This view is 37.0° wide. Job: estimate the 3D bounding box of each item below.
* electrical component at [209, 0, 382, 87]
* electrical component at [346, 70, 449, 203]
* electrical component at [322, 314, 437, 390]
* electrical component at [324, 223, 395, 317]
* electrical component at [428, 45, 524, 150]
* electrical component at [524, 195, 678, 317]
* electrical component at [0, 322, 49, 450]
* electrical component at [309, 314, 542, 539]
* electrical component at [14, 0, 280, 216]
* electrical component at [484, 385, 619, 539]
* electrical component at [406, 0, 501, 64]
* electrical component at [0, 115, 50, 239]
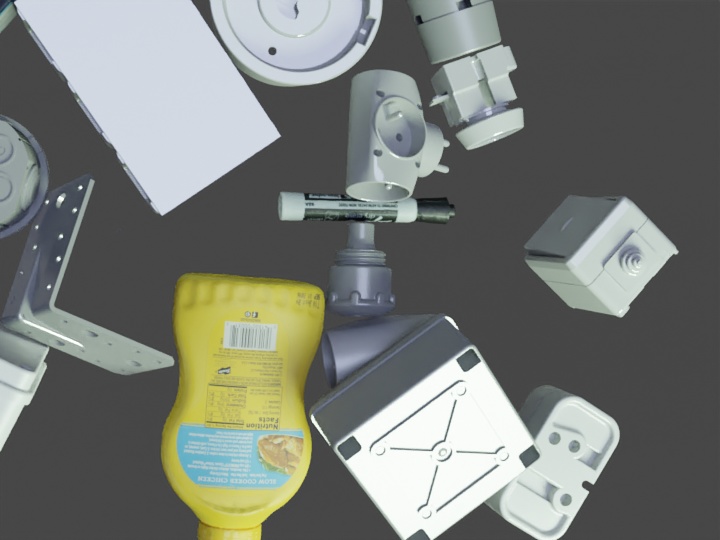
[{"bbox_3d":[-0.045,-0.169,0.689,0.108,0.060,0.108,-1,93,-13],"label":"electrical component"},{"bbox_3d":[0.029,-0.084,0.715,0.079,0.044,0.077,12,74,-34],"label":"electrical component"},{"bbox_3d":[0.018,0.074,0.723,0.077,0.043,0.079,-8,102,-13],"label":"electrical component"},{"bbox_3d":[0.000,0.000,0.716,0.048,0.048,0.062,3,85,-13],"label":"electrical component"},{"bbox_3d":[0.081,-0.115,0.729,0.066,0.048,0.055,-21,89,-11],"label":"electrical component"},{"bbox_3d":[0.160,-0.013,0.724,0.061,0.096,0.061,44,83,-11],"label":"electrical component"},{"bbox_3d":[-0.231,0.062,0.630,0.078,0.113,0.057,28,89,-13],"label":"electrical component"},{"bbox_3d":[0.042,0.103,0.685,0.109,0.056,0.108,-36,118,-4],"label":"electrical component"},{"bbox_3d":[-0.131,-0.120,0.671,0.089,0.062,0.150,-35,99,-9],"label":"electrical component"},{"bbox_3d":[0.127,0.130,0.742,0.054,0.059,0.095,33,86,-12],"label":"electrical component"},{"bbox_3d":[0.064,-0.167,0.718,0.055,0.055,0.047,-20,101,-11],"label":"electrical component"},{"bbox_3d":[-0.233,-0.058,0.652,0.080,0.051,0.080,0,89,-6],"label":"electrical component"}]
